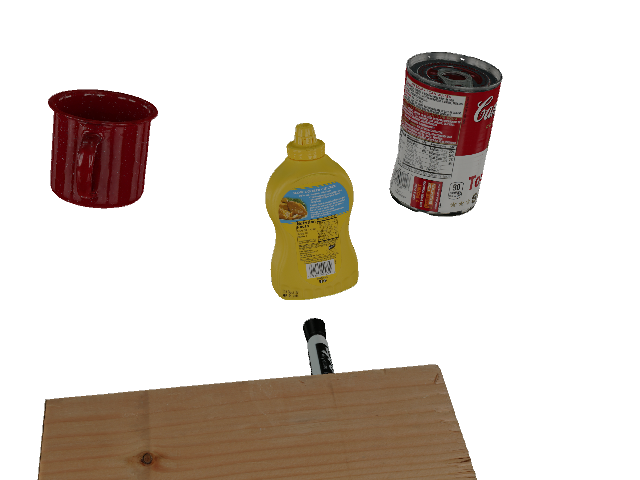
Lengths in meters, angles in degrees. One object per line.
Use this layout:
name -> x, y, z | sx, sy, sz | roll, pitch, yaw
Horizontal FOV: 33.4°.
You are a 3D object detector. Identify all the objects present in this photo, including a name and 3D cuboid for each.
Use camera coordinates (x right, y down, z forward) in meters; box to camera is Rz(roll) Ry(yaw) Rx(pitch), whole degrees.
mug -> -0.191, -0.074, 0.919 | 0.093, 0.081, 0.117 | 7, 23, -6
marker -> 0.001, 0.099, 0.850 | 0.020, 0.020, 0.121 | 0, 29, -7
wood block -> -0.033, 0.132, 0.547 | 0.206, 0.090, 0.091 | -4, 37, -6
mustard bottle -> -0.011, -0.034, 1.161 | 0.096, 0.192, 0.058 | -10, 24, -14
soup can -> 0.089, -0.077, 0.774 | 0.068, 0.102, 0.068 | 5, 29, -3
